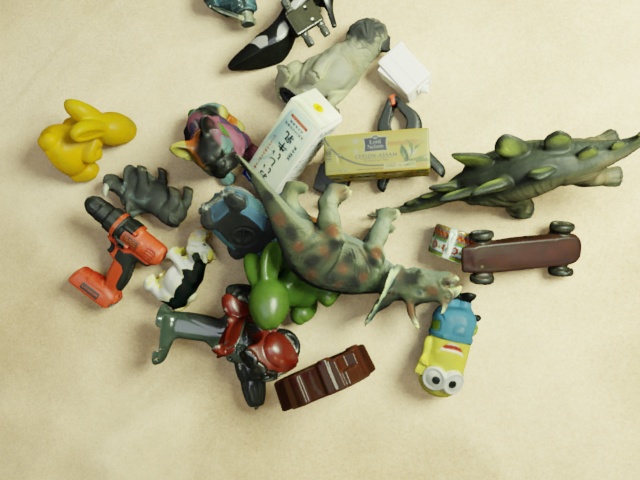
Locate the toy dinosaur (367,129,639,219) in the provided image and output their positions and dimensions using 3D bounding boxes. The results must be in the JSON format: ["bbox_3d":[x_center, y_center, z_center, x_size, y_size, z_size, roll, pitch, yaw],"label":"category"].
[{"bbox_3d":[0.286,-0.098,0.837,0.471,0.198,0.105,-24,69,45],"label":"toy dinosaur"}]

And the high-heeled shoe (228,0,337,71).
[{"bbox_3d":[-0.078,-0.420,1.002,0.249,0.086,0.145,-21,82,7],"label":"high-heeled shoe"}]

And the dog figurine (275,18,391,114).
[{"bbox_3d":[0.021,-0.320,0.980,0.173,0.121,0.190,21,63,38],"label":"dog figurine"}]

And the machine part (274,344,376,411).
[{"bbox_3d":[0.008,0.231,0.915,0.179,0.179,0.056,-26,79,13],"label":"machine part"}]

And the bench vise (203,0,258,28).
[{"bbox_3d":[-0.116,-0.520,0.988,0.241,0.128,0.223,-17,73,27],"label":"bench vise"}]

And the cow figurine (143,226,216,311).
[{"bbox_3d":[-0.254,0.056,1.039,0.098,0.068,0.167,44,102,6],"label":"cow figurine"}]

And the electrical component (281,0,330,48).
[{"bbox_3d":[-0.026,-0.391,0.948,0.063,0.021,0.094,-36,101,-7],"label":"electrical component"}]

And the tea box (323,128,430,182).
[{"bbox_3d":[0.097,-0.139,0.895,0.170,0.098,0.068,-4,89,9],"label":"tea box"}]

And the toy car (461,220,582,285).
[{"bbox_3d":[0.325,0.020,0.873,0.202,0.053,0.089,-6,104,-4],"label":"toy car"}]

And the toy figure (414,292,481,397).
[{"bbox_3d":[0.219,0.175,0.906,0.082,0.089,0.180,9,82,27],"label":"toy figure"}]

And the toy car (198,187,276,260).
[{"bbox_3d":[-0.148,-0.043,0.992,0.109,0.161,0.103,-33,37,18],"label":"toy car"}]

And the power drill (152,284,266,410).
[{"bbox_3d":[-0.201,0.196,0.997,0.207,0.086,0.232,1,84,3],"label":"power drill"}]

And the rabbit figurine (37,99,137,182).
[{"bbox_3d":[-0.460,-0.214,1.073,0.173,0.162,0.122,-18,71,-4],"label":"rabbit figurine"}]

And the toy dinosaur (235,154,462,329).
[{"bbox_3d":[0.024,0.020,0.869,0.405,0.131,0.192,19,73,-16],"label":"toy dinosaur"}]

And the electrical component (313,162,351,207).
[{"bbox_3d":[0.028,-0.110,0.981,0.078,0.045,0.102,25,95,13],"label":"electrical component"}]

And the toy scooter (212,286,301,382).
[{"bbox_3d":[-0.117,0.177,0.919,0.075,0.135,0.183,-33,102,35],"label":"toy scooter"}]

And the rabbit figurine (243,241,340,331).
[{"bbox_3d":[-0.059,0.079,0.912,0.121,0.170,0.159,-27,93,35],"label":"rabbit figurine"}]

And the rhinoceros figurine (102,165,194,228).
[{"bbox_3d":[-0.344,-0.091,1.070,0.190,0.073,0.112,26,106,12],"label":"rhinoceros figurine"}]

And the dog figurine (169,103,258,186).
[{"bbox_3d":[-0.200,-0.183,0.956,0.108,0.219,0.191,-38,80,7],"label":"dog figurine"}]

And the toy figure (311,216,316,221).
[{"bbox_3d":[-0.003,-0.002,0.982,0.155,0.057,0.064,42,89,17],"label":"toy figure"}]
